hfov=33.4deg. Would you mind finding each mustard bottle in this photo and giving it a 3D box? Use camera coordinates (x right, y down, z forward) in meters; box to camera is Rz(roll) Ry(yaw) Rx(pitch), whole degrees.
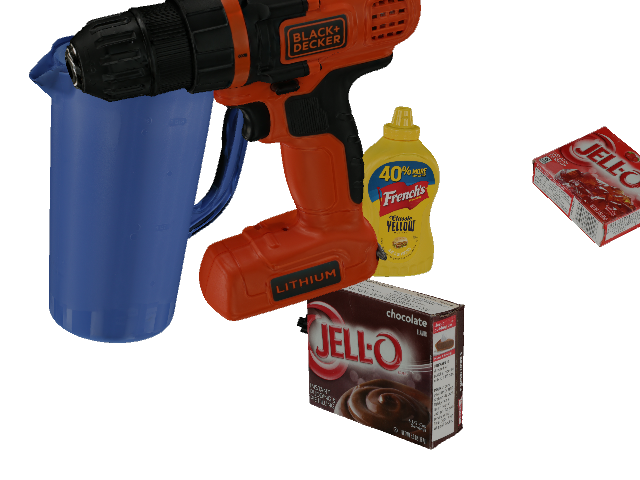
[{"bbox_3d":[0.087,-0.056,1.214,0.096,0.192,0.058,-1,17,-14],"label":"mustard bottle"}]

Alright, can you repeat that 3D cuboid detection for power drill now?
[{"bbox_3d":[-0.034,-0.049,0.568,0.184,0.188,0.057,-15,39,-19],"label":"power drill"}]

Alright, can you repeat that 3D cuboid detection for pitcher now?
[{"bbox_3d":[-0.154,-0.043,0.891,0.149,0.243,0.145,14,23,10],"label":"pitcher"}]

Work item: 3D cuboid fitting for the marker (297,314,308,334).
[{"bbox_3d":[0.035,0.100,1.066,0.121,0.020,0.020,19,1,3],"label":"marker"}]

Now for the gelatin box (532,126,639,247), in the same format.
[{"bbox_3d":[0.221,-0.045,0.835,0.073,0.030,0.089,-24,49,-17],"label":"gelatin box"}]

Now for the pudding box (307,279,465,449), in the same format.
[{"bbox_3d":[0.041,0.076,0.702,0.114,0.090,0.039,12,20,42],"label":"pudding box"}]
